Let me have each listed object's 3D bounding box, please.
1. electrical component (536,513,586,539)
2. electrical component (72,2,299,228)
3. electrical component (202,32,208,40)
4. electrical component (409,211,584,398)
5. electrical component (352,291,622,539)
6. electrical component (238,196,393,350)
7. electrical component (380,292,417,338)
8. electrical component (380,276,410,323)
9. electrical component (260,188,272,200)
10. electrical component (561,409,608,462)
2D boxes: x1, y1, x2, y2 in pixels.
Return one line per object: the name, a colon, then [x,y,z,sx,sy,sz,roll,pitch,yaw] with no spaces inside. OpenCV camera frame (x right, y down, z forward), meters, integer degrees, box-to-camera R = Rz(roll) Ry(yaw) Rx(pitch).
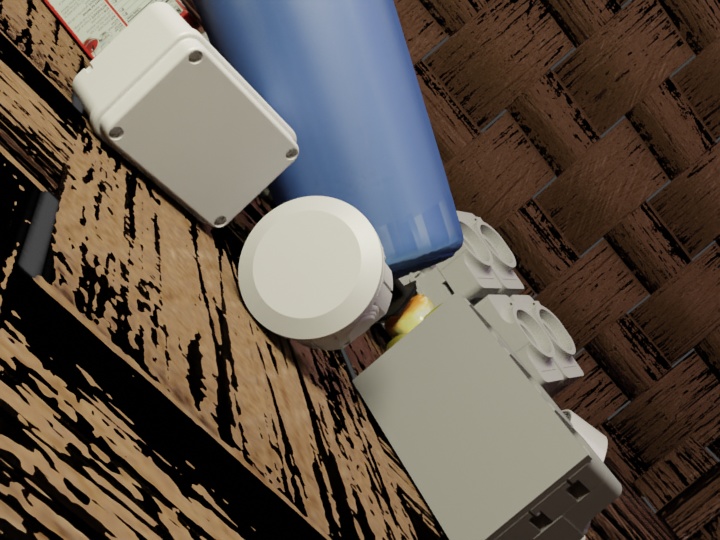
electrical component: [0.123,0.177,0.720,0.076,0.047,0.065,47,6,-19]
electrical component: [-0.098,-0.086,0.620,0.113,0.078,0.057,43,5,-47]
electrical component: [-0.113,-0.164,0.910,0.060,0.108,0.108,54,3,-26]
electrical component: [0.116,0.032,0.964,0.186,0.060,0.105,58,24,18]
electrical component: [0.073,0.099,0.641,0.062,0.089,0.150,44,7,-43]
electrical component: [-0.023,0.004,0.596,0.080,0.080,0.051,51,0,21]
electrical component: [0.020,0.000,1.037,0.121,0.079,0.063,50,-17,9]
electrical component: [0.000,0.000,0.948,0.079,0.043,0.077,17,-42,43]
electrical component: [-0.070,-0.099,0.969,0.121,0.079,0.063,46,35,-30]
electrical component: [0.148,0.157,0.817,0.064,0.099,0.099,43,6,-2]
